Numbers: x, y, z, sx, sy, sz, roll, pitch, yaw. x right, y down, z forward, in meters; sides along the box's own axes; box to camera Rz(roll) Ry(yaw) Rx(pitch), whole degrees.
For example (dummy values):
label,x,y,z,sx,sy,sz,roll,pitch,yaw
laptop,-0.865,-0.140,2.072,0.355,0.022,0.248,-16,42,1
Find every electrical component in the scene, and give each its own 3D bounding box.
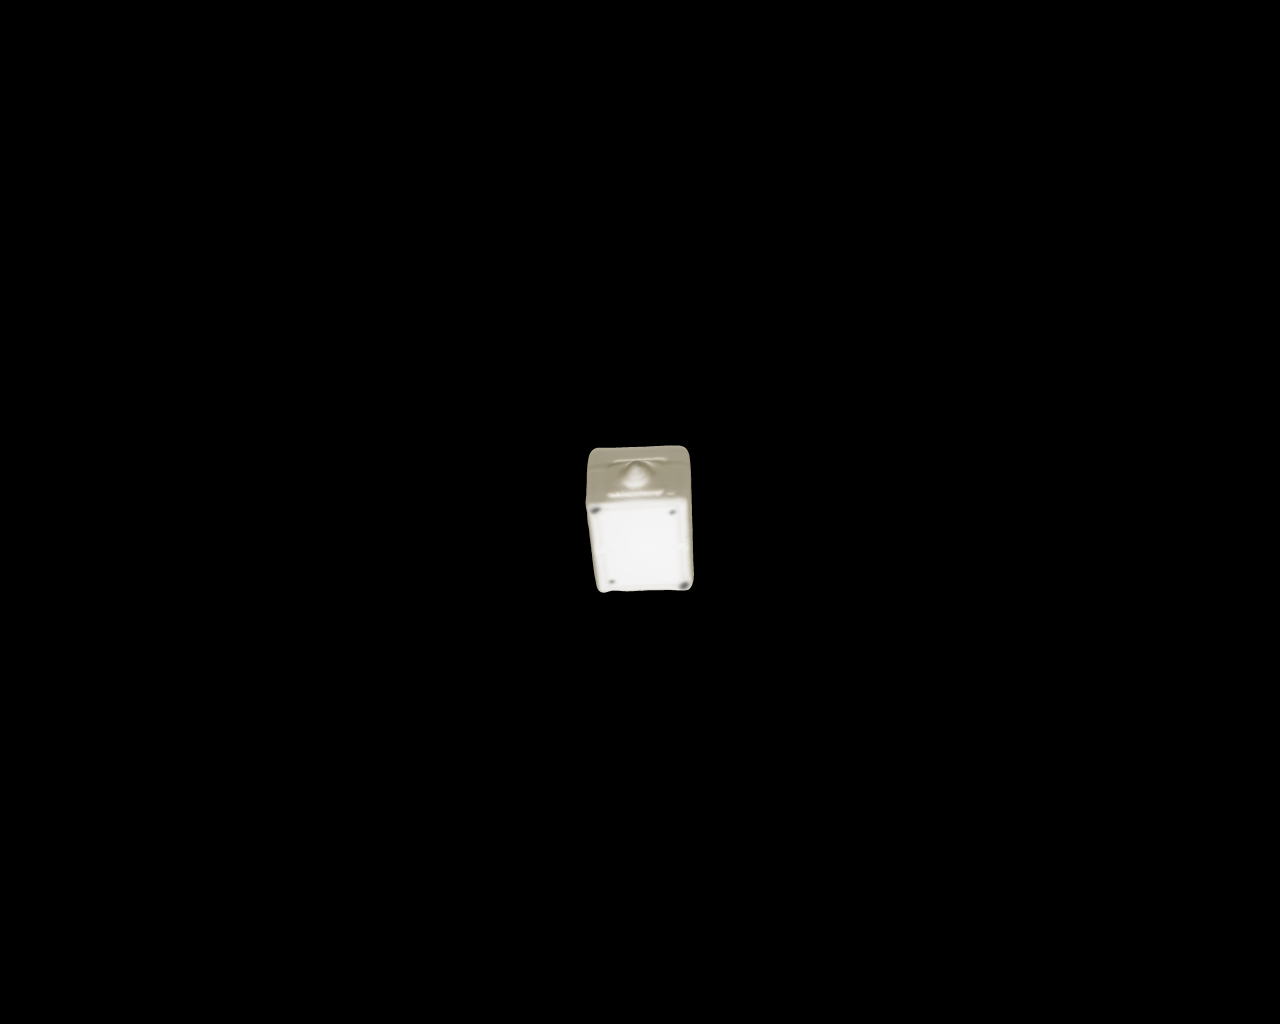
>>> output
label,x,y,z,sx,sy,sz,roll,pitch,yaw
electrical component,0.001,-0.003,0.650,0.062,0.096,0.061,-2,43,2
